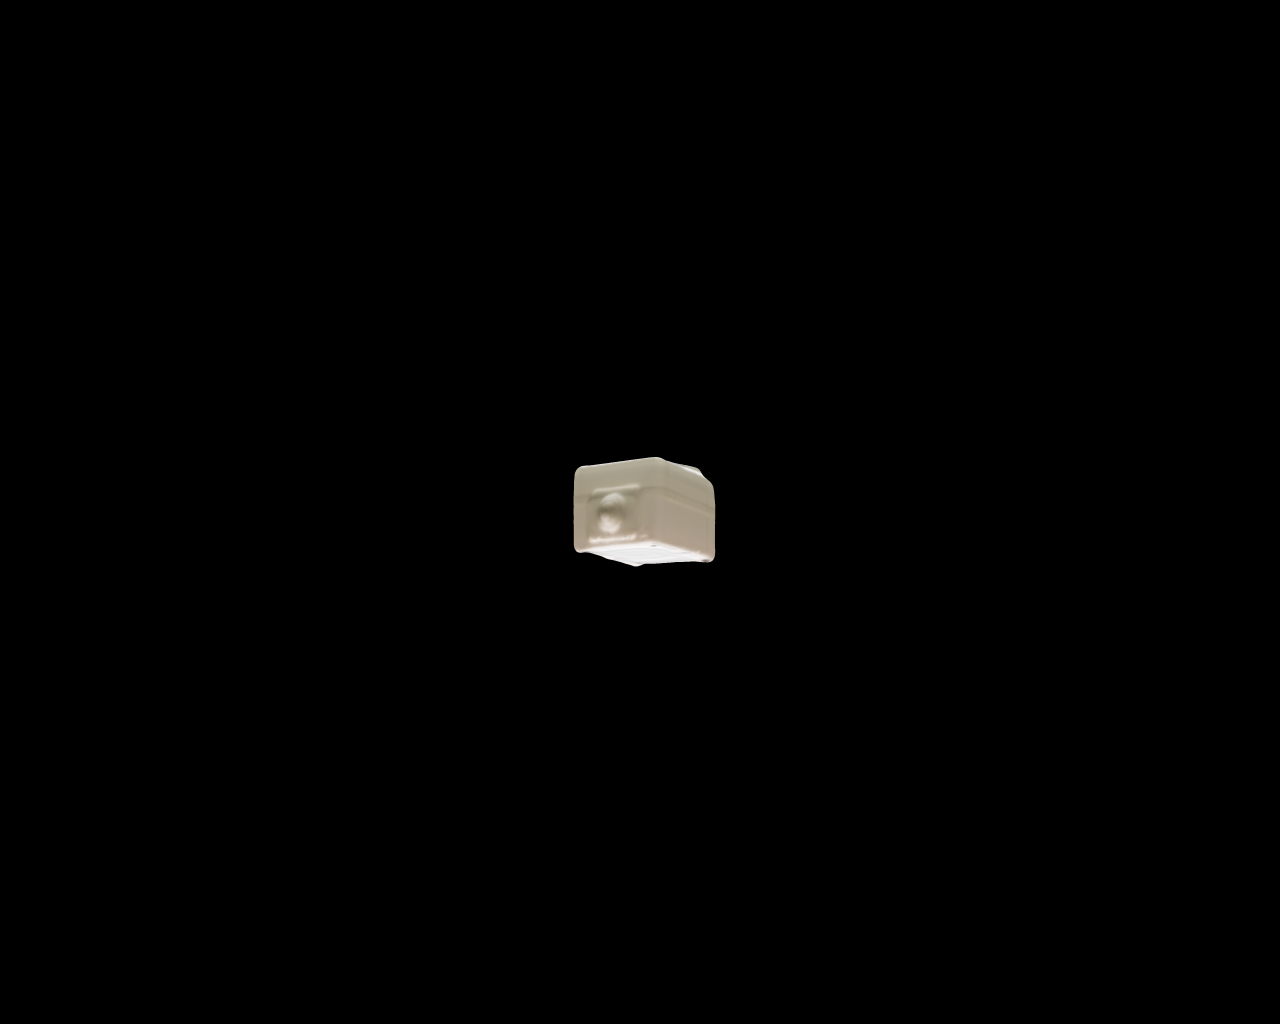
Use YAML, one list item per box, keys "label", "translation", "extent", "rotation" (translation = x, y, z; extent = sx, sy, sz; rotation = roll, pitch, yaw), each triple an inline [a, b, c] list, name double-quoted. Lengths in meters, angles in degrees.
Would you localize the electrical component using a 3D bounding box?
- label: "electrical component"
  translation: [0.001, -0.003, 0.650]
  extent: [0.062, 0.061, 0.096]
  rotation: [-6, -13, 27]
